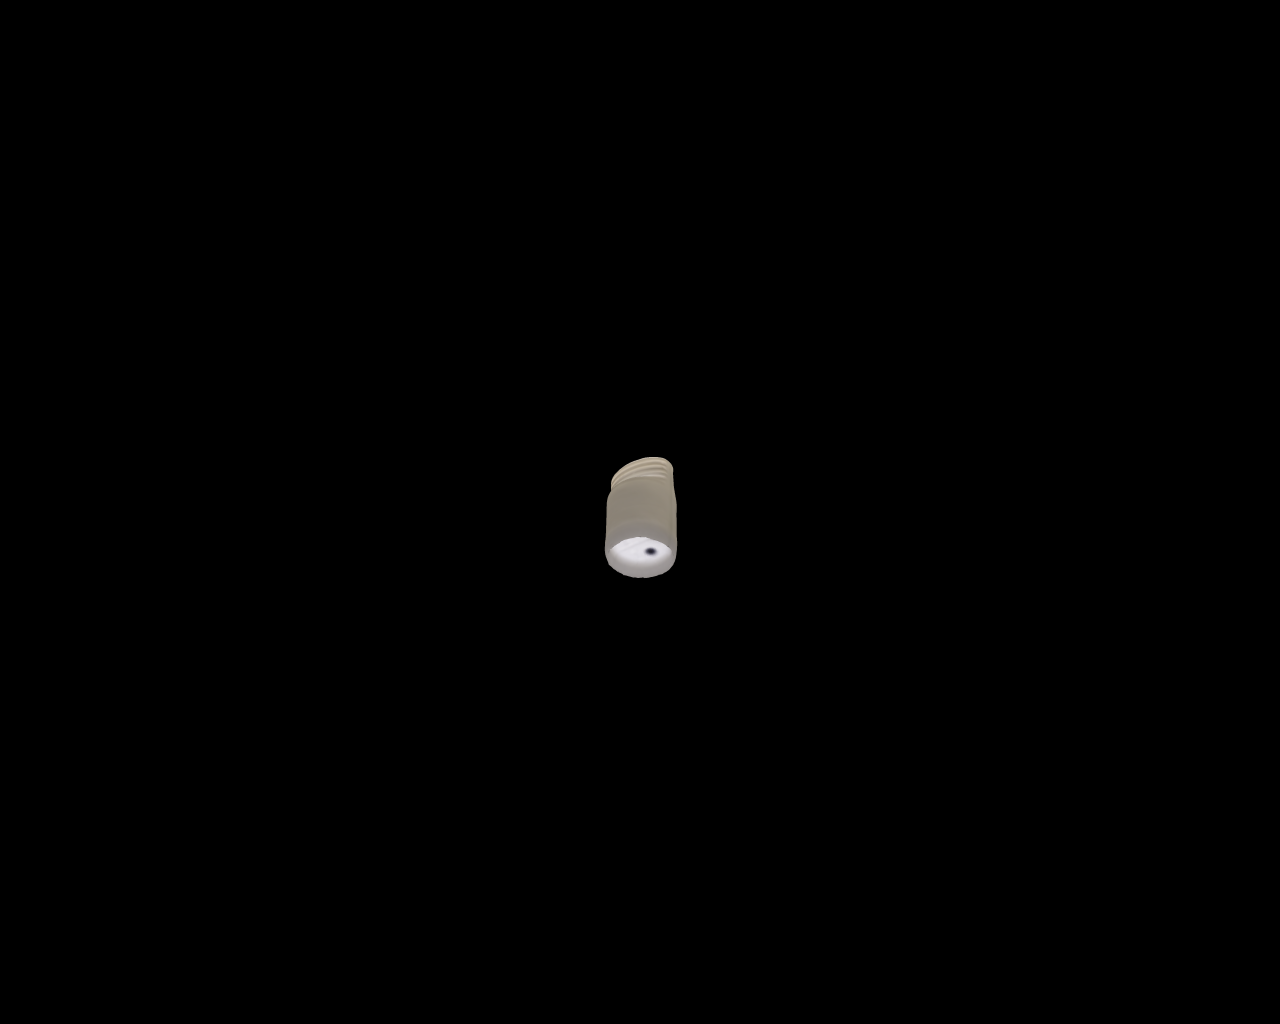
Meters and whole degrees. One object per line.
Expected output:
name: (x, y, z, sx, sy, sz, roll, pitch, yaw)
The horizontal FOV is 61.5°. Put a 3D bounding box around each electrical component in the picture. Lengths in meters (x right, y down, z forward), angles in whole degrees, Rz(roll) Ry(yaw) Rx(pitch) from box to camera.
electrical component: (0.001, -0.003, 0.650, 0.043, 0.081, 0.043, 0, -41, 0)
